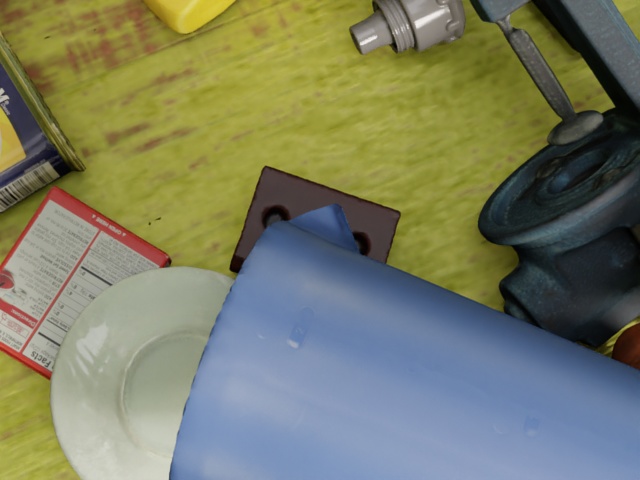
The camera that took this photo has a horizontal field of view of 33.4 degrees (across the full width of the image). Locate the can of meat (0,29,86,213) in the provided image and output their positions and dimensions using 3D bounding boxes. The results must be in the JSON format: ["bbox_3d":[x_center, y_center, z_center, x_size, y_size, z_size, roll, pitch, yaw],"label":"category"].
[{"bbox_3d":[-0.187,-0.061,0.565,0.084,0.057,0.102,-32,83,-7],"label":"can of meat"}]

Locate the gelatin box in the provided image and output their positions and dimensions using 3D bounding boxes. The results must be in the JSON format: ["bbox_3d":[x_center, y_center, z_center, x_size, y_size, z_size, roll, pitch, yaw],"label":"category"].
[{"bbox_3d":[-0.133,0.028,0.566,0.073,0.030,0.089,31,79,0],"label":"gelatin box"}]

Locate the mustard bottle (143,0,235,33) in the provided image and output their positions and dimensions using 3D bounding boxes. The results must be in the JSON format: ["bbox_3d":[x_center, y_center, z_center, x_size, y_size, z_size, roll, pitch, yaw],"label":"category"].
[{"bbox_3d":[-0.109,-0.213,0.597,0.096,0.058,0.191,-44,85,-9],"label":"mustard bottle"}]

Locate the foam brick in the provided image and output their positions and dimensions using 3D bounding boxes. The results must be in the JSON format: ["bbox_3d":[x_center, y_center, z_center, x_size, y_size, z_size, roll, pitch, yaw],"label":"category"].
[{"bbox_3d":[-0.004,0.001,0.570,0.078,0.051,0.053,18,79,-1],"label":"foam brick"}]

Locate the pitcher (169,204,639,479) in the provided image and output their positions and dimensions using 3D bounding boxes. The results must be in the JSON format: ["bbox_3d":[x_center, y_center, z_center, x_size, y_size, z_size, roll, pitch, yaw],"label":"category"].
[{"bbox_3d":[0.063,0.101,0.447,0.243,0.144,0.149,20,116,8],"label":"pitcher"}]

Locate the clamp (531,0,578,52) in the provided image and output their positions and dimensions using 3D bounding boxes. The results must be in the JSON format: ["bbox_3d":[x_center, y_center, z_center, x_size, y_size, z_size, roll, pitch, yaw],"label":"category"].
[{"bbox_3d":[0.095,-0.200,0.622,0.210,0.036,0.164,10,78,-7],"label":"clamp"}]
